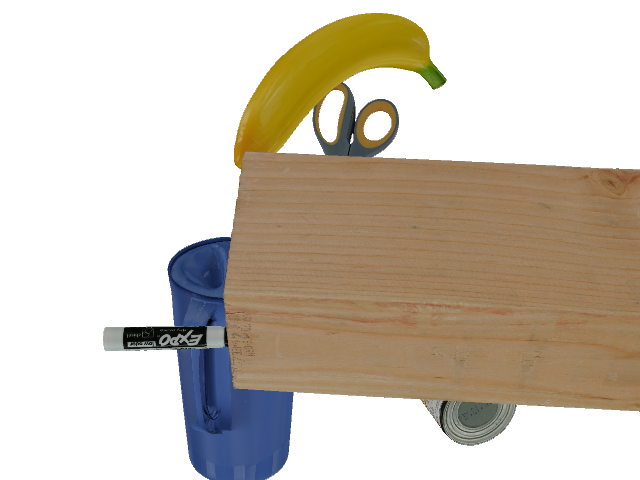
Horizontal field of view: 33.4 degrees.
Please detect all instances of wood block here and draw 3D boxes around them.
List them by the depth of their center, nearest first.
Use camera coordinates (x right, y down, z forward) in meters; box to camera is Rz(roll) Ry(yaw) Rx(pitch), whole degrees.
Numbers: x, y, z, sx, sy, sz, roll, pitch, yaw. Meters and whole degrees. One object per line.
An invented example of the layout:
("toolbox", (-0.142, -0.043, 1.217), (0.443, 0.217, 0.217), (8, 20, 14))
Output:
("wood block", (0.061, 0.021, 0.532), (0.206, 0.091, 0.090), (3, -38, 2))

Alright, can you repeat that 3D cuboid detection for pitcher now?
("pitcher", (-0.089, 0.131, 1.089), (0.149, 0.243, 0.145), (-11, 29, -24))

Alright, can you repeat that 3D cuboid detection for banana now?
("banana", (0.013, -0.109, 0.707), (0.197, 0.069, 0.037), (-27, 7, -35))

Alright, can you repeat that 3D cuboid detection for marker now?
("marker", (-0.106, 0.075, 0.822), (0.121, 0.020, 0.020), (-1, 0, 0))

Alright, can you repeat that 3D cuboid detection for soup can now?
("soup can", (0.110, 0.113, 0.881), (0.068, 0.068, 0.102), (0, 24, -20))

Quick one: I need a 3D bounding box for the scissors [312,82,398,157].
("scissors", (0.031, -0.062, 1.063), (0.096, 0.202, 0.016), (-1, -12, 3))
